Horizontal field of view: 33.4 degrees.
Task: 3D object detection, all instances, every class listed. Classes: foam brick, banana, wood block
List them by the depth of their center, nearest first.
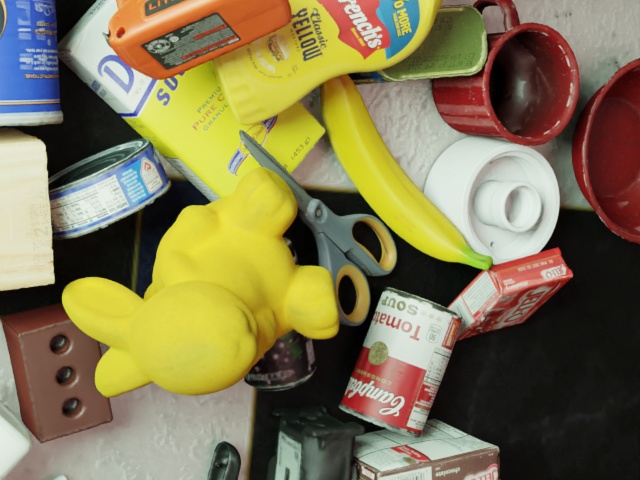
[{"bbox_3d":[-0.271,-0.012,0.626,0.205,0.091,0.090,-7,104,-27],"label":"wood block"},{"bbox_3d":[-0.176,0.086,0.715,0.052,0.051,0.078,-14,103,-26],"label":"foam brick"},{"bbox_3d":[0.055,-0.050,0.813,0.197,0.070,0.037,48,54,-17],"label":"banana"}]

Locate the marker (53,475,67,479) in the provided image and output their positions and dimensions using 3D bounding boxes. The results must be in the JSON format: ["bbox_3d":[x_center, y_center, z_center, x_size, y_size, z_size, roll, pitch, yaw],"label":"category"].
[{"bbox_3d":[-0.226,0.195,0.723,0.121,0.020,0.020,-25,108,-24],"label":"marker"}]

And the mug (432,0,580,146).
[{"bbox_3d":[0.140,-0.133,0.838,0.093,0.082,0.117,-19,106,-25],"label":"mug"}]

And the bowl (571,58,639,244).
[{"bbox_3d":[0.274,-0.080,0.933,0.161,0.055,0.162,-4,99,-28],"label":"bowl"}]

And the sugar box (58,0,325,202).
[{"bbox_3d":[-0.087,-0.103,0.741,0.176,0.048,0.093,44,76,-27],"label":"sugar box"}]

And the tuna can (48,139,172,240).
[{"bbox_3d":[-0.143,-0.034,0.697,0.086,0.086,0.034,-30,108,-22],"label":"tuna can"}]

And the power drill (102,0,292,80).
[{"bbox_3d":[-0.075,-0.203,0.642,0.057,0.185,0.188,37,34,-62],"label":"power drill"}]

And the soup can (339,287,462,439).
[{"bbox_3d":[0.064,0.096,0.836,0.068,0.069,0.102,23,85,-29],"label":"soup can"}]

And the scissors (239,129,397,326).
[{"bbox_3d":[-0.005,0.001,0.775,0.201,0.016,0.096,27,72,-49],"label":"scissors"}]

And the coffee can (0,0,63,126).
[{"bbox_3d":[-0.209,-0.139,0.637,0.102,0.103,0.140,-5,99,-28],"label":"coffee can"}]

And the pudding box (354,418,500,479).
[{"bbox_3d":[0.071,0.177,0.839,0.113,0.090,0.039,-5,98,-27],"label":"pudding box"}]

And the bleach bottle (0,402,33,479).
[{"bbox_3d":[-0.301,0.185,0.657,0.250,0.068,0.102,-45,105,-12],"label":"bleach bottle"}]

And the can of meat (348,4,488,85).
[{"bbox_3d":[0.061,-0.145,0.793,0.101,0.084,0.057,-9,102,-27],"label":"can of meat"}]

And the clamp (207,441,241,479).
[{"bbox_3d":[-0.090,0.235,0.790,0.120,0.039,0.171,-27,114,-17],"label":"clamp"}]

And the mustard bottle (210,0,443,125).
[{"bbox_3d":[0.017,-0.153,0.697,0.191,0.058,0.096,-23,118,-4],"label":"mustard bottle"}]

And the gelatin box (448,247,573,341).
[{"bbox_3d":[0.152,0.046,0.867,0.073,0.089,0.030,-12,66,-27],"label":"gelatin box"}]
